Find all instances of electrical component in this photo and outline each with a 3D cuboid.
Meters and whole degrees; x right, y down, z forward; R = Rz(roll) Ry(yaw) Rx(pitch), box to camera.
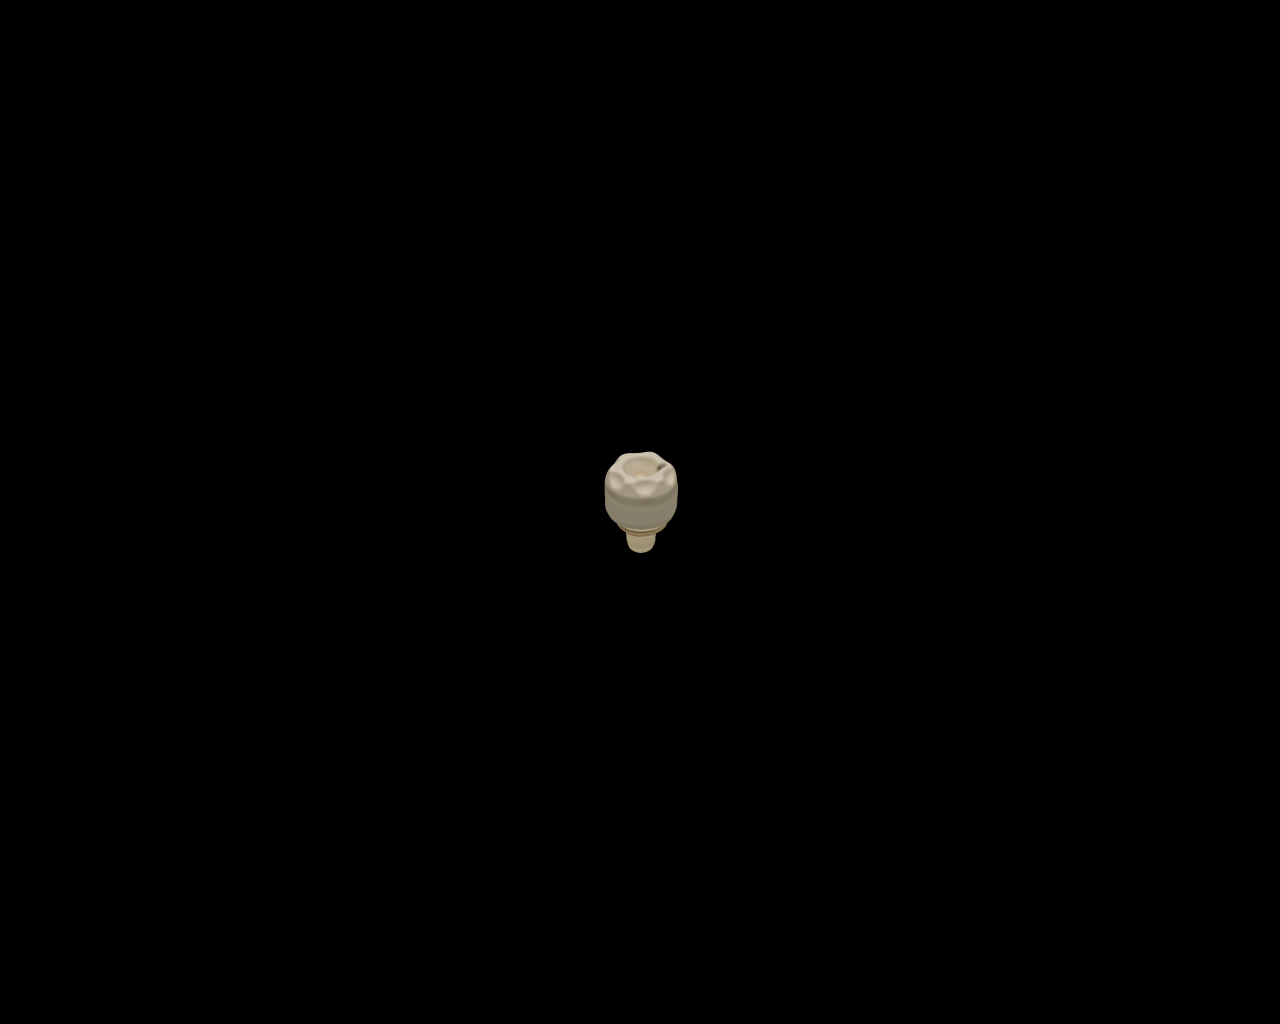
[{"bbox_3d":[0.001,-0.003,0.650,0.043,0.062,0.043,0,34,0],"label":"electrical component"}]
